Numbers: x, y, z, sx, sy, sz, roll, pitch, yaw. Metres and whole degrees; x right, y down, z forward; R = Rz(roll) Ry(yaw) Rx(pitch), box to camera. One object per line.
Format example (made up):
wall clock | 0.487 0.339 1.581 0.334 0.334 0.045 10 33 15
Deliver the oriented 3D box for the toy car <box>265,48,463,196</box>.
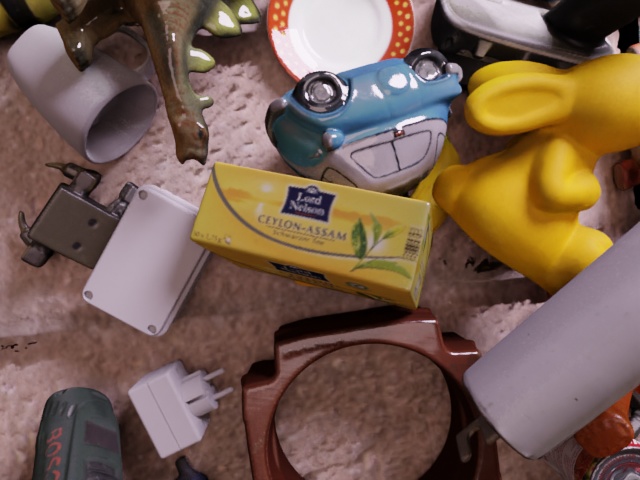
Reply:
toy car | 0.042 -0.081 0.437 0.162 0.109 0.103 -15 82 -7

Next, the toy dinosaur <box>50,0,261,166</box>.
toy dinosaur | -0.127 -0.287 0.414 0.198 0.105 0.471 -12 87 -23

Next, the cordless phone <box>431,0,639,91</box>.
cordless phone | 0.167 -0.172 0.401 0.147 0.184 0.088 15 88 -3

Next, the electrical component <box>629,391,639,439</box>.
electrical component | 0.297 0.133 0.494 0.094 0.021 0.063 -38 86 -15

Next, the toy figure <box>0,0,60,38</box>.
toy figure | -0.298 -0.194 0.442 0.180 0.082 0.089 -35 113 -7

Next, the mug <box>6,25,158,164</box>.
mug | -0.196 -0.137 0.448 0.107 0.081 0.109 37 92 4

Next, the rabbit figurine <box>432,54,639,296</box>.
rabbit figurine | 0.179 -0.071 0.411 0.162 0.122 0.173 38 123 -4

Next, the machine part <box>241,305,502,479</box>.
machine part | 0.041 0.164 0.464 0.202 0.087 0.200 -9 92 0

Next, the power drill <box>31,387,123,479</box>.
power drill | -0.235 0.242 0.410 0.207 0.232 0.086 -39 129 19

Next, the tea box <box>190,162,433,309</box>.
tea box | -0.001 -0.001 0.423 0.170 0.098 0.068 13 79 18

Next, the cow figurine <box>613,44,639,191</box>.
cow figurine | 0.330 -0.081 0.465 0.127 0.085 0.194 -13 92 5

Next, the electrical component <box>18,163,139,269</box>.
electrical component | -0.217 -0.020 0.471 0.078 0.045 0.102 27 94 -29

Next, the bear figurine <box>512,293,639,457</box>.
bear figurine | 0.262 0.058 0.418 0.120 0.132 0.196 52 125 13

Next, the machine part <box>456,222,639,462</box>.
machine part | 0.183 0.067 0.363 0.079 0.079 0.243 42 106 -3

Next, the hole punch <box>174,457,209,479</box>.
hole punch | -0.133 0.281 0.465 0.116 0.092 0.142 -25 90 -4

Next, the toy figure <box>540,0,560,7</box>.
toy figure | 0.243 -0.239 0.465 0.154 0.064 0.058 -1 55 -6
